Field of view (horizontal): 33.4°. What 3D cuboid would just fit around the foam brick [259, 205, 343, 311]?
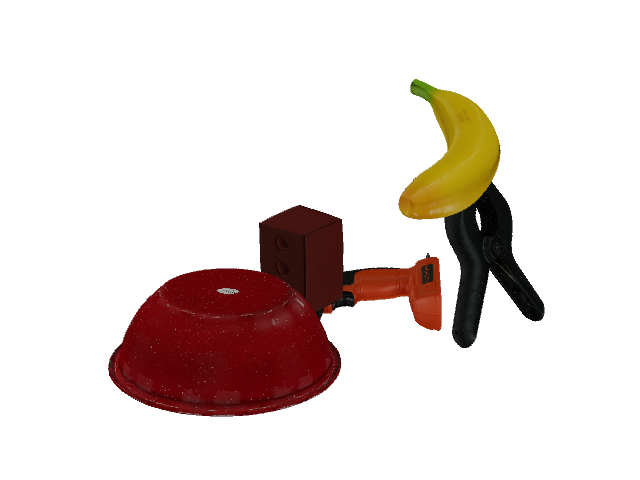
[{"bbox_3d":[-0.016,0.017,0.917,0.053,0.078,0.051,17,28,40],"label":"foam brick"}]

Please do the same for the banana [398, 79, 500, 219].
[{"bbox_3d":[0.093,-0.061,0.758,0.069,0.037,0.197,5,30,4],"label":"banana"}]

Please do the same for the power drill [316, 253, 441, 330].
[{"bbox_3d":[0.046,0.068,1.235,0.187,0.057,0.184,1,28,6],"label":"power drill"}]

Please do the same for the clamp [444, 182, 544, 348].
[{"bbox_3d":[0.152,0.017,1.022,0.039,0.171,0.120,-14,8,46],"label":"clamp"}]

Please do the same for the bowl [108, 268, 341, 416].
[{"bbox_3d":[-0.065,0.060,0.734,0.162,0.055,0.162,1,18,-1],"label":"bowl"}]
